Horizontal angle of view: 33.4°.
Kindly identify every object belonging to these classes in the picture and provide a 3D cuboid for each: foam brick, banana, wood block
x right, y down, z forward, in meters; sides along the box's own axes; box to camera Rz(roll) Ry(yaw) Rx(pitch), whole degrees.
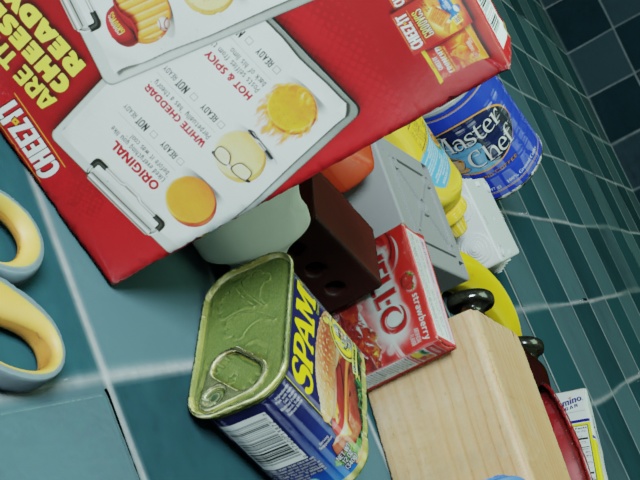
[{"bbox_3d":[-0.004,0.001,0.669,0.078,0.053,0.051,44,29,-38],"label":"foam brick"},{"bbox_3d":[0.132,0.049,0.945,0.197,0.037,0.069,27,61,-53],"label":"banana"},{"bbox_3d":[0.108,0.161,0.685,0.090,0.090,0.206,30,38,-55],"label":"wood block"}]

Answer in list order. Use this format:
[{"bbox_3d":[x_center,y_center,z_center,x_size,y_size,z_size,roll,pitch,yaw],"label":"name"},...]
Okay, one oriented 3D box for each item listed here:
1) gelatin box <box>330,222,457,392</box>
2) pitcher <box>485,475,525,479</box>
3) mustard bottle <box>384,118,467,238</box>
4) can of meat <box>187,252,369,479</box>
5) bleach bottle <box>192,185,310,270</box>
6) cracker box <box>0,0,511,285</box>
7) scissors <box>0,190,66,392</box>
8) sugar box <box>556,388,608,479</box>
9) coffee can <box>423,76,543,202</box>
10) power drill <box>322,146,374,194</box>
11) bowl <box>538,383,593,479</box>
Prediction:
[{"bbox_3d":[0.041,0.043,0.691,0.030,0.073,0.089,29,39,-49],"label":"gelatin box"},{"bbox_3d":[0.096,0.250,0.527,0.243,0.145,0.149,66,10,19],"label":"pitcher"},{"bbox_3d":[0.072,-0.075,0.919,0.191,0.058,0.096,51,26,-25],"label":"mustard bottle"},{"bbox_3d":[-0.018,0.072,0.554,0.084,0.057,0.102,51,25,-33],"label":"can of meat"},{"bbox_3d":[-0.042,-0.089,0.569,0.068,0.102,0.251,26,-51,56],"label":"bleach bottle"},{"bbox_3d":[-0.047,-0.102,0.476,0.164,0.214,0.072,57,21,-14],"label":"cracker box"},{"bbox_3d":[-0.164,-0.017,0.384,0.201,0.016,0.096,47,25,-35],"label":"scissors"},{"bbox_3d":[0.230,0.223,0.926,0.176,0.048,0.093,-86,158,-57],"label":"sugar box"},{"bbox_3d":[0.149,-0.119,1.081,0.140,0.103,0.103,46,27,-36],"label":"coffee can"},{"bbox_3d":[-0.037,-0.103,0.709,0.187,0.057,0.184,39,31,-45],"label":"power drill"},{"bbox_3d":[0.161,0.189,0.775,0.162,0.055,0.162,-17,92,-89],"label":"bowl"}]
